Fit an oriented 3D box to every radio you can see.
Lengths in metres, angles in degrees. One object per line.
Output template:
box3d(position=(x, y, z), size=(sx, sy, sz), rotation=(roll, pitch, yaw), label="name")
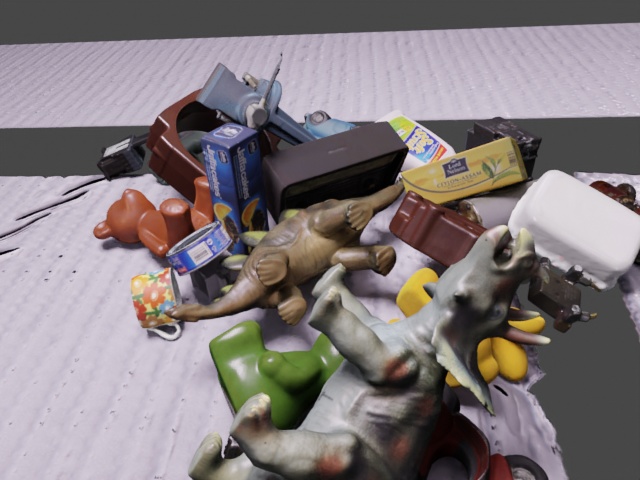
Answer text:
box3d(position=(0.021, -0.102, 0.872), size=(0.230, 0.131, 0.073), rotation=(-19, 61, -21), label="radio")

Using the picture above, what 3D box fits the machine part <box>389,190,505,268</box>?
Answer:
box3d(position=(0.177, -0.001, 0.685), size=(0.179, 0.056, 0.179), rotation=(26, 13, -6), label="machine part")

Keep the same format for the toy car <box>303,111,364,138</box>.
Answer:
box3d(position=(0.025, -0.162, 0.992), size=(0.162, 0.109, 0.103), rotation=(26, 76, 29), label="toy car")

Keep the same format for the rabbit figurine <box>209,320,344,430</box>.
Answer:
box3d(position=(-0.012, 0.142, 0.564), size=(0.170, 0.121, 0.159), rotation=(-22, 47, -18), label="rabbit figurine")

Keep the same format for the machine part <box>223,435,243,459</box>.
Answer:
box3d(position=(-0.038, 0.238, 0.487), size=(0.139, 0.084, 0.039), rotation=(31, 20, 21), label="machine part")

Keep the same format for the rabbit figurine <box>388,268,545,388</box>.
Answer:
box3d(position=(0.174, 0.090, 0.630), size=(0.163, 0.121, 0.173), rotation=(19, 24, 23), label="rabbit figurine")

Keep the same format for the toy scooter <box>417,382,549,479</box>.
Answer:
box3d(position=(0.107, 0.211, 0.503), size=(0.135, 0.075, 0.184), rotation=(-30, 48, -28), label="toy scooter")

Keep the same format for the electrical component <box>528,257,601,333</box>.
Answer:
box3d(position=(0.311, 0.067, 0.683), size=(0.078, 0.045, 0.102), rotation=(40, 44, 2), label="electrical component")

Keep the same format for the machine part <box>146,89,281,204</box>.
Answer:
box3d(position=(-0.178, -0.152, 0.932), size=(0.201, 0.087, 0.201), rotation=(40, 43, -3), label="machine part")

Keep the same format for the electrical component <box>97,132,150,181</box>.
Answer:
box3d(position=(-0.370, -0.170, 1.052), size=(0.119, 0.047, 0.075), rotation=(-22, 37, 3), label="electrical component")

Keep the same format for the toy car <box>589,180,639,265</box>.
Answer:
box3d(position=(0.473, -0.031, 0.810), size=(0.089, 0.053, 0.202), rotation=(-6, 35, -8), label="toy car")

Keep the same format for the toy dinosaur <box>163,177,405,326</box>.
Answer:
box3d(position=(-0.002, -0.002, 0.730), size=(0.471, 0.105, 0.199), rotation=(-26, 19, -34), label="toy dinosaur")

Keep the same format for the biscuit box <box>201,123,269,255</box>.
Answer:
box3d(position=(-0.120, -0.066, 0.783), size=(0.059, 0.202, 0.063), rotation=(23, 44, 30), label="biscuit box")

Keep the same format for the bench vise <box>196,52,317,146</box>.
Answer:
box3d(position=(-0.081, -0.194, 0.853), size=(0.224, 0.240, 0.129), rotation=(27, 88, 57), label="bench vise")

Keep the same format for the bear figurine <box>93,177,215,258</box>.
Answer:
box3d(position=(-0.256, -0.043, 0.834), size=(0.196, 0.131, 0.120), rotation=(21, 38, 21), label="bear figurine")

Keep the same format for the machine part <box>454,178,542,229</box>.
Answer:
box3d(position=(0.296, -0.044, 0.822), size=(0.243, 0.079, 0.079), rotation=(-16, 38, -16), label="machine part")

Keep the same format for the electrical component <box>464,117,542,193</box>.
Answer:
box3d(position=(0.304, -0.143, 0.922), size=(0.058, 0.114, 0.134), rotation=(-15, 35, -21), label="electrical component")

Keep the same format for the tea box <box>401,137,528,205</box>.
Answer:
box3d(position=(0.224, -0.099, 0.832), size=(0.170, 0.068, 0.098), rotation=(-16, 0, 28), label="tea box")

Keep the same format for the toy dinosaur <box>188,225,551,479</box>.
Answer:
box3d(position=(0.030, 0.156, 0.442), size=(0.192, 0.131, 0.405), rotation=(37, 79, -2), label="toy dinosaur")

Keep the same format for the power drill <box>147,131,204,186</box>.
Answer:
box3d(position=(-0.231, -0.188, 1.064), size=(0.232, 0.085, 0.207), rotation=(4, 42, 10), label="power drill")
